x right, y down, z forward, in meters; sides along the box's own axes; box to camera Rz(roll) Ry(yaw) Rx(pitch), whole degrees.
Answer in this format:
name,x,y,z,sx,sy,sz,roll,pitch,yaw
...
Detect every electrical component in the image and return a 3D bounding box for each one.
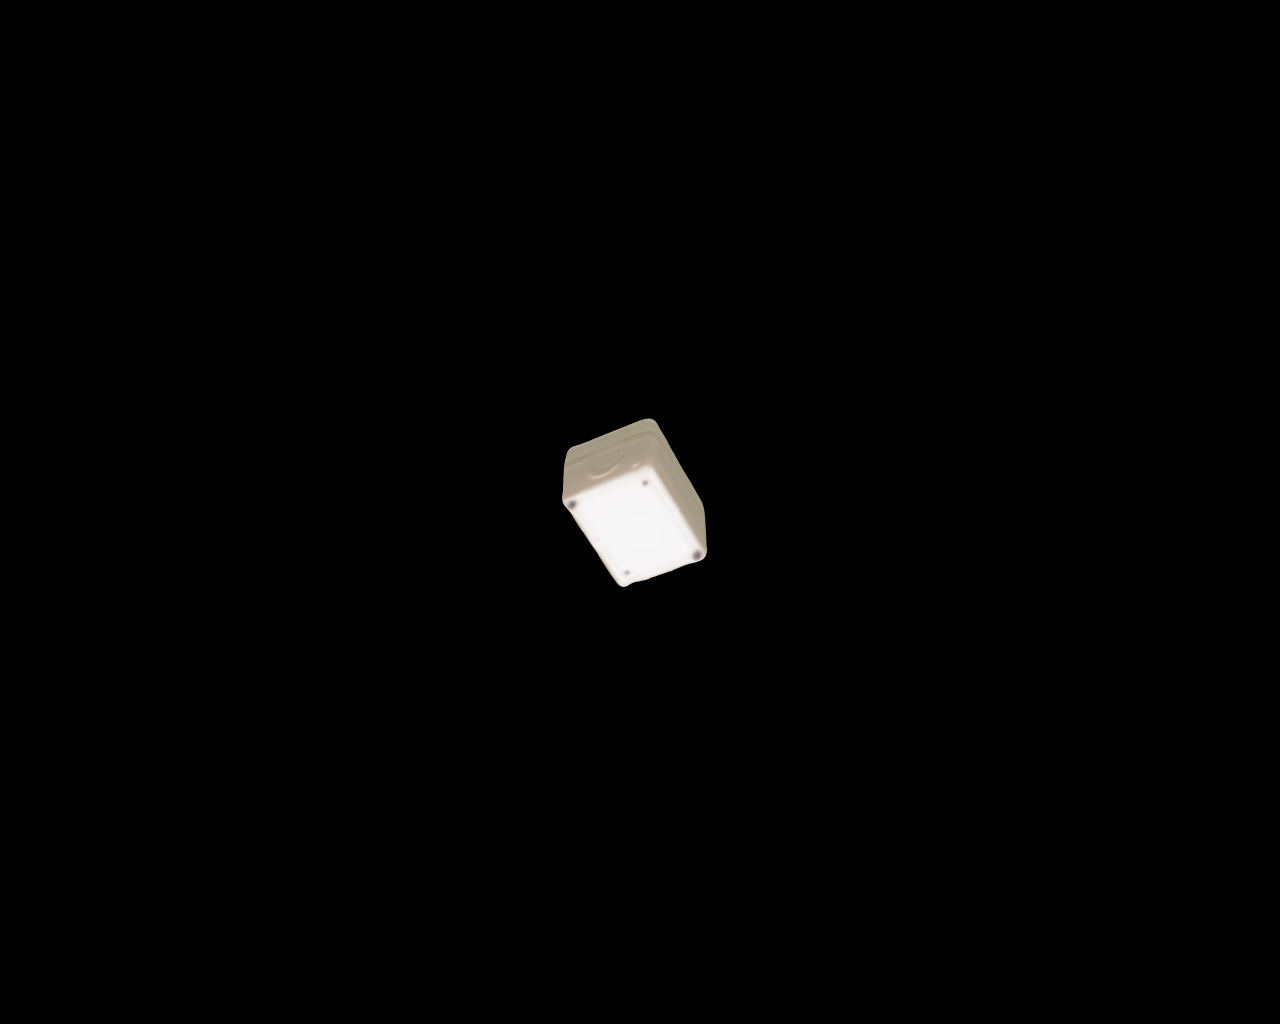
name,x,y,z,sx,sy,sz,roll,pitch,yaw
electrical component,0.001,-0.003,0.650,0.061,0.096,0.061,-21,36,16
